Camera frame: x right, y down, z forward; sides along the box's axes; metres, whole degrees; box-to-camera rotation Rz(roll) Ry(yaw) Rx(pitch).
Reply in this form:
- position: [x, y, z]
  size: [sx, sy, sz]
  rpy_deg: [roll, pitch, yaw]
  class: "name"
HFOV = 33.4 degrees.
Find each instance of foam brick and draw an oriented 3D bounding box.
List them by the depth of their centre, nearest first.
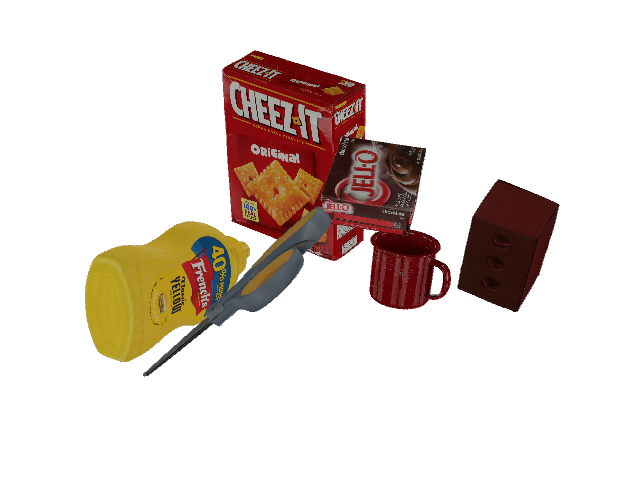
- position: [0.144, 0.004, 0.822]
  size: [0.053, 0.078, 0.051]
  rpy_deg: [23, 44, 20]
  class: "foam brick"

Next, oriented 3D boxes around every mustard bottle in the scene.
- position: [-0.128, 0.035, 0.975]
  size: [0.058, 0.096, 0.191]
  rpy_deg: [12, 22, 31]
  class: "mustard bottle"

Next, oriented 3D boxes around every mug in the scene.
- position: [0.119, 0.042, 1.411]
  size: [0.117, 0.081, 0.093]
  rpy_deg: [17, 26, 27]
  class: "mug"

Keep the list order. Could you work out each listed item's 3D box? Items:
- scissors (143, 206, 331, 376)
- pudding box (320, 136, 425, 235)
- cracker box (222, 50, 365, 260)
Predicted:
- position: [-0.067, 0.052, 0.745]
  size: [0.202, 0.016, 0.096]
  rpy_deg: [-44, 11, 17]
  class: "scissors"
- position: [0.054, -0.056, 1.072]
  size: [0.090, 0.039, 0.113]
  rpy_deg: [10, 37, 7]
  class: "pudding box"
- position: [-0.032, -0.098, 1.265]
  size: [0.164, 0.214, 0.072]
  rpy_deg: [22, 41, 30]
  class: "cracker box"
